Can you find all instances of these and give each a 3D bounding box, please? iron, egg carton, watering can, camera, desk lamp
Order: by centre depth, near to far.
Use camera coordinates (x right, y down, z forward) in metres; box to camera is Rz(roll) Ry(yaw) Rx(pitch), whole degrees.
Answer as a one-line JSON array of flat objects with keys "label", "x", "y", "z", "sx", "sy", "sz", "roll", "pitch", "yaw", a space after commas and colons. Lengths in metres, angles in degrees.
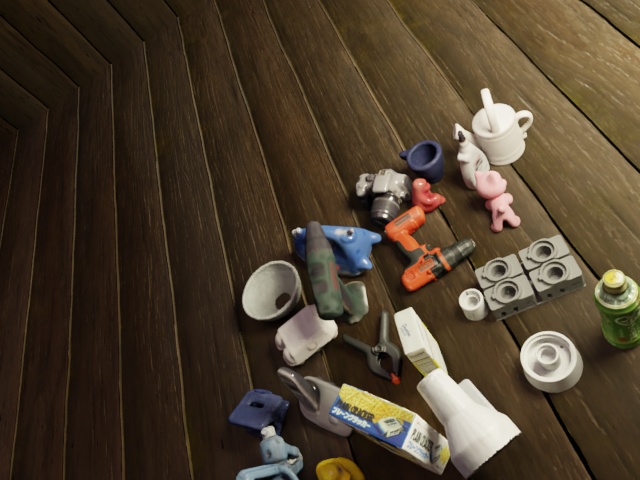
[{"label": "desk lamp", "x": 0.257, "y": 0.320, "z": 1.007, "sx": 0.118, "sy": 0.214, "sz": 0.202, "roll": -41, "pitch": 47, "yaw": 1}, {"label": "watering can", "x": 0.400, "y": -0.266, "z": 1.337, "sx": 0.173, "sy": 0.195, "sz": 0.100, "roll": -33, "pitch": 48, "yaw": 9}, {"label": "egg carton", "x": -0.033, "y": 0.225, "z": 1.354, "sx": 0.150, "sy": 0.070, "sz": 0.107, "roll": -40, "pitch": 47, "yaw": 2}, {"label": "iron", "x": 0.013, "y": 0.005, "z": 1.429, "sx": 0.257, "sy": 0.142, "sz": 0.119, "roll": 3, "pitch": 61, "yaw": 34}, {"label": "camera", "x": 0.151, "y": -0.104, "z": 1.446, "sx": 0.142, "sy": 0.101, "sz": 0.137, "roll": 1, "pitch": 60, "yaw": 33}]

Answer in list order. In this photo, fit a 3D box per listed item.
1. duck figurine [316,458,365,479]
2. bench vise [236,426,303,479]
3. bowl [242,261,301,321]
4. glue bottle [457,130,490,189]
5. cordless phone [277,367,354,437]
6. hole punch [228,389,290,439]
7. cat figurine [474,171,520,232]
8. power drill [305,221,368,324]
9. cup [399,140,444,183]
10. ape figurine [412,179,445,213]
[{"label": "duck figurine", "x": 0.029, "y": 0.467, "z": 1.136, "sx": 0.104, "sy": 0.086, "sz": 0.077, "roll": 10, "pitch": 65, "yaw": 37}, {"label": "bench vise", "x": -0.112, "y": 0.472, "z": 1.130, "sx": 0.121, "sy": 0.220, "sz": 0.206, "roll": -39, "pitch": 47, "yaw": 3}, {"label": "bowl", "x": -0.111, "y": 0.141, "z": 1.458, "sx": 0.167, "sy": 0.075, "sz": 0.167, "roll": -16, "pitch": 52, "yaw": 22}, {"label": "glue bottle", "x": 0.348, "y": -0.195, "z": 1.335, "sx": 0.037, "sy": 0.174, "sz": 0.078, "roll": 16, "pitch": 69, "yaw": 38}, {"label": "cordless phone", "x": -0.005, "y": 0.327, "z": 1.186, "sx": 0.147, "sy": 0.186, "sz": 0.094, "roll": 10, "pitch": 65, "yaw": 37}, {"label": "hole punch", "x": -0.139, "y": 0.387, "z": 1.294, "sx": 0.108, "sy": 0.091, "sz": 0.101, "roll": 1, "pitch": 60, "yaw": 33}, {"label": "cat figurine", "x": 0.391, "y": -0.099, "z": 1.280, "sx": 0.067, "sy": 0.118, "sz": 0.127, "roll": -22, "pitch": 50, "yaw": 18}, {"label": "power drill", "x": 0.032, "y": 0.094, "z": 1.309, "sx": 0.075, "sy": 0.209, "sz": 0.229, "roll": -22, "pitch": 50, "yaw": 18}, {"label": "cup", "x": 0.262, "y": -0.189, "z": 1.439, "sx": 0.117, "sy": 0.095, "sz": 0.092, "roll": 12, "pitch": 66, "yaw": 37}, {"label": "ape figurine", "x": 0.253, "y": -0.115, "z": 1.395, "sx": 0.076, "sy": 0.092, "sz": 0.077, "roll": -29, "pitch": 48, "yaw": 12}]
